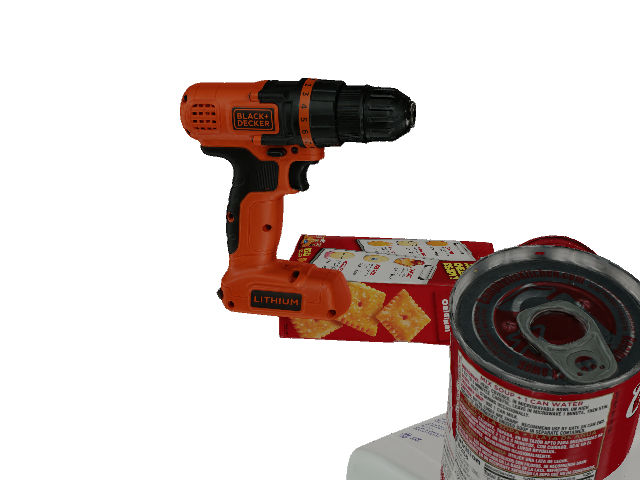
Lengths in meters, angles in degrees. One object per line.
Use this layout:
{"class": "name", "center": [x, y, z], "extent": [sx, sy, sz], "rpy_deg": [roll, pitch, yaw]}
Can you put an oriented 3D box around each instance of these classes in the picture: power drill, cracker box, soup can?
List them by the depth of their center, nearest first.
{"class": "soup can", "center": [0.077, 0.062, 0.377], "extent": [0.068, 0.102, 0.068], "rpy_deg": [-1, 39, 1]}
{"class": "power drill", "center": [-0.015, -0.034, 0.835], "extent": [0.185, 0.188, 0.057], "rpy_deg": [4, 18, 18]}
{"class": "cracker box", "center": [0.073, 0.050, 1.103], "extent": [0.214, 0.072, 0.164], "rpy_deg": [3, 16, 6]}

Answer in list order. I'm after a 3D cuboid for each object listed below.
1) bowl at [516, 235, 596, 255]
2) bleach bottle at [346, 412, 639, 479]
{"class": "bowl", "center": [0.224, 0.077, 0.965], "extent": [0.161, 0.162, 0.055], "rpy_deg": [0, 2, -24]}
{"class": "bleach bottle", "center": [0.139, 0.115, 0.590], "extent": [0.250, 0.068, 0.103], "rpy_deg": [-15, 24, -34]}
